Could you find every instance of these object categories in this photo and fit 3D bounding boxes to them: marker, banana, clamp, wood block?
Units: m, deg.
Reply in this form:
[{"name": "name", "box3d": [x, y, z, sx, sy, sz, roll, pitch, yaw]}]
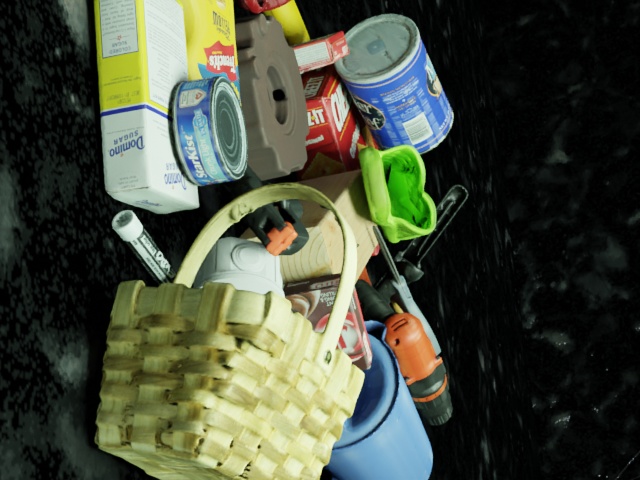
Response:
[{"name": "marker", "box3d": [-0.128, 0.021, 0.840, 0.121, 0.020, 0.020, 61, 26, -47]}, {"name": "banana", "box3d": [-0.048, -0.281, 1.221, 0.069, 0.037, 0.197, -77, 152, -48]}, {"name": "clamp", "box3d": [0.112, 0.025, 1.347, 0.164, 0.036, 0.210, -54, 180, -32]}, {"name": "wood block", "box3d": [-0.007, 0.002, 1.113, 0.206, 0.091, 0.090, -55, 133, -66]}, {"name": "clamp", "box3d": [-0.056, -0.038, 0.939, 0.120, 0.039, 0.171, 35, 8, -15]}]

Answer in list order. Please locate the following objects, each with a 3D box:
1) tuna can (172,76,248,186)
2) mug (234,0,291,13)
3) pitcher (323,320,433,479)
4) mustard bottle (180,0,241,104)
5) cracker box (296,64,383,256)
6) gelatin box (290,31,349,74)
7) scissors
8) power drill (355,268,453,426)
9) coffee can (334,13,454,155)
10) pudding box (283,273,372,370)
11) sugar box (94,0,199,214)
[{"name": "tuna can", "box3d": [-0.087, -0.087, 0.854, 0.086, 0.034, 0.086, -7, 90, -76]}, {"name": "mug", "box3d": [-0.063, -0.280, 1.087, 0.081, 0.093, 0.117, 67, 20, -50]}, {"name": "pitcher", "box3d": [0.038, 0.205, 1.120, 0.242, 0.149, 0.145, 60, 11, -55]}, {"name": "mustard bottle", "box3d": [-0.105, -0.153, 0.937, 0.096, 0.058, 0.191, 21, 62, -68]}, {"name": "cracker box", "box3d": [0.023, -0.106, 1.295, 0.164, 0.072, 0.213, -72, 147, -57]}, {"name": "gelatin box", "box3d": [-0.019, -0.203, 1.184, 0.073, 0.089, 0.030, -49, 125, -68]}, {"name": "scissors", "box3d": [0.086, 0.051, 1.223, 0.201, 0.016, 0.096, 61, -9, -26]}, {"name": "power drill", "box3d": [0.081, 0.113, 1.235, 0.188, 0.057, 0.184, 46, -15, 45]}, {"name": "coffee can", "box3d": [0.088, -0.179, 1.250, 0.140, 0.103, 0.103, 56, 30, -47]}, {"name": "pudding box", "box3d": [-0.014, 0.085, 1.007, 0.039, 0.114, 0.090, -66, 143, -65]}, {"name": "sugar box", "box3d": [-0.137, -0.115, 0.840, 0.093, 0.048, 0.176, 26, 59, -71]}]
